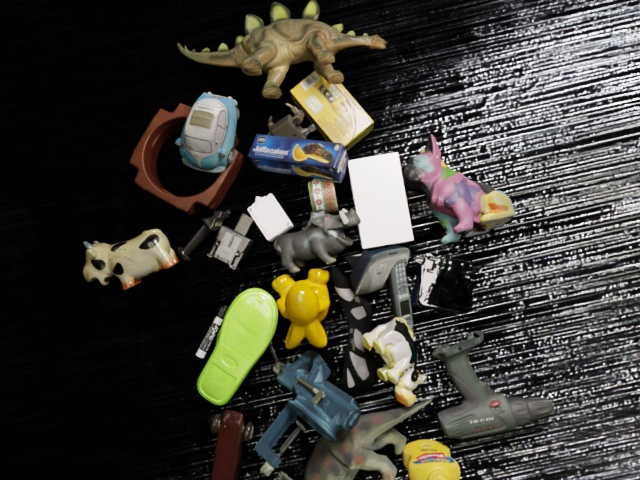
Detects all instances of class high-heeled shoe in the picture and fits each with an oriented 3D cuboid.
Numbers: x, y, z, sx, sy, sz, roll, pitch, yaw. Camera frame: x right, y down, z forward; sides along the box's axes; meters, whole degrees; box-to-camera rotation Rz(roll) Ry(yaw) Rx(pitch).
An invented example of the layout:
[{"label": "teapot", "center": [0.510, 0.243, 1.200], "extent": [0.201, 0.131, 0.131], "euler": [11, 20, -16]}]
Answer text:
[{"label": "high-heeled shoe", "center": [0.051, 0.188, 1.118], "extent": [0.145, 0.086, 0.249], "euler": [-35, 83, 8]}]

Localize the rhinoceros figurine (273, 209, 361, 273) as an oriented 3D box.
[{"label": "rhinoceros figurine", "center": [-0.002, -0.003, 1.112], "extent": [0.190, 0.073, 0.112], "euler": [-22, 92, 16]}]

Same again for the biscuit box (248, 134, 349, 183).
[{"label": "biscuit box", "center": [-0.046, -0.172, 1.118], "extent": [0.203, 0.059, 0.063], "euler": [10, 68, 21]}]

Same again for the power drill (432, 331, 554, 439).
[{"label": "power drill", "center": [0.337, 0.294, 1.102], "extent": [0.232, 0.086, 0.207], "euler": [-22, 93, 3]}]

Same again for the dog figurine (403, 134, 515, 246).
[{"label": "dog figurine", "center": [0.280, -0.113, 1.114], "extent": [0.192, 0.108, 0.219], "euler": [-18, 78, -9]}]

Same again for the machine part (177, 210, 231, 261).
[{"label": "machine part", "center": [-0.249, -0.013, 1.144], "extent": [0.039, 0.084, 0.139], "euler": [45, 99, -3]}]

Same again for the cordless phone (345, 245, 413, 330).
[{"label": "cordless phone", "center": [0.130, 0.107, 1.089], "extent": [0.089, 0.146, 0.184], "euler": [-13, 87, 42]}]

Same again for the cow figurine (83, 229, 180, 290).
[{"label": "cow figurine", "center": [-0.413, 0.037, 1.141], "extent": [0.195, 0.085, 0.127], "euler": [-25, 91, 3]}]

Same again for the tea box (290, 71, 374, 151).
[{"label": "tea box", "center": [0.026, -0.277, 1.154], "extent": [0.098, 0.068, 0.169], "euler": [-38, 86, 0]}]

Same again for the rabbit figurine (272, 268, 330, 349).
[{"label": "rabbit figurine", "center": [-0.039, 0.135, 1.075], "extent": [0.122, 0.173, 0.162], "euler": [0, 82, -1]}]

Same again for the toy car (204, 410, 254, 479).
[{"label": "toy car", "center": [-0.191, 0.453, 1.117], "extent": [0.089, 0.053, 0.202], "euler": [8, 90, 13]}]

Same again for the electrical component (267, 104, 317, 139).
[{"label": "electrical component", "center": [-0.067, -0.241, 1.151], "extent": [0.078, 0.045, 0.102], "euler": [34, 132, -30]}]

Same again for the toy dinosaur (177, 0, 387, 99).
[{"label": "toy dinosaur", "center": [-0.096, -0.399, 1.127], "extent": [0.472, 0.105, 0.198], "euler": [-2, 58, 11]}]

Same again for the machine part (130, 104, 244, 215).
[{"label": "machine part", "center": [-0.281, -0.169, 1.150], "extent": [0.201, 0.087, 0.201], "euler": [29, 86, 4]}]

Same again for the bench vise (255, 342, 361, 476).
[{"label": "bench vise", "center": [-0.049, 0.339, 1.053], "extent": [0.224, 0.128, 0.240], "euler": [30, 67, 26]}]

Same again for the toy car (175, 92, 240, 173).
[{"label": "toy car", "center": [-0.219, -0.217, 1.058], "extent": [0.109, 0.103, 0.161], "euler": [15, 88, 2]}]

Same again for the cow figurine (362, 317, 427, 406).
[{"label": "cow figurine", "center": [0.161, 0.240, 1.065], "extent": [0.098, 0.068, 0.167], "euler": [-31, 103, -23]}]

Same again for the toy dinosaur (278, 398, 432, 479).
[{"label": "toy dinosaur", "center": [0.045, 0.446, 1.082], "extent": [0.192, 0.131, 0.404], "euler": [32, 82, 4]}]

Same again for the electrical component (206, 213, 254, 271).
[{"label": "electrical component", "center": [-0.182, 0.000, 1.153], "extent": [0.075, 0.048, 0.119], "euler": [30, 89, 4]}]

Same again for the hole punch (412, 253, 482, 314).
[{"label": "hole punch", "center": [0.253, 0.095, 1.114], "extent": [0.142, 0.092, 0.115], "euler": [10, 76, 4]}]
